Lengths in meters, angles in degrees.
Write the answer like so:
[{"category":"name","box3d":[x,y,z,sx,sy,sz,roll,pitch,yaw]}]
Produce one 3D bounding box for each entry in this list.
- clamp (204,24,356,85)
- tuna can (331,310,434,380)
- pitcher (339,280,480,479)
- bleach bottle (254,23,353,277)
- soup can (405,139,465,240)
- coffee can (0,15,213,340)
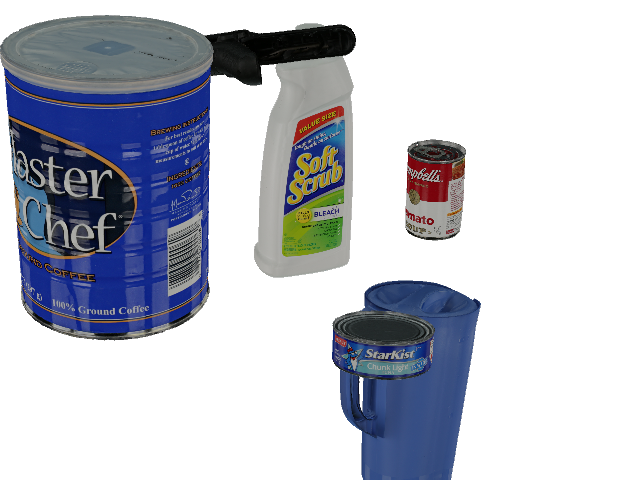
[{"category":"clamp","box3d":[-0.057,-0.156,0.881,0.120,0.039,0.172,-16,21,-35]},{"category":"tuna can","box3d":[0.052,0.087,0.896,0.086,0.034,0.086,2,13,-1]},{"category":"pitcher","box3d":[0.100,0.176,1.246,0.149,0.243,0.145,6,15,8]},{"category":"bleach bottle","box3d":[-0.018,-0.090,1.068,0.102,0.251,0.068,-9,29,-16]},{"category":"soup can","box3d":[0.135,-0.060,1.261,0.068,0.102,0.068,0,27,0]},{"category":"coffee can","box3d":[-0.108,-0.034,0.554,0.103,0.140,0.103,3,28,-2]}]
